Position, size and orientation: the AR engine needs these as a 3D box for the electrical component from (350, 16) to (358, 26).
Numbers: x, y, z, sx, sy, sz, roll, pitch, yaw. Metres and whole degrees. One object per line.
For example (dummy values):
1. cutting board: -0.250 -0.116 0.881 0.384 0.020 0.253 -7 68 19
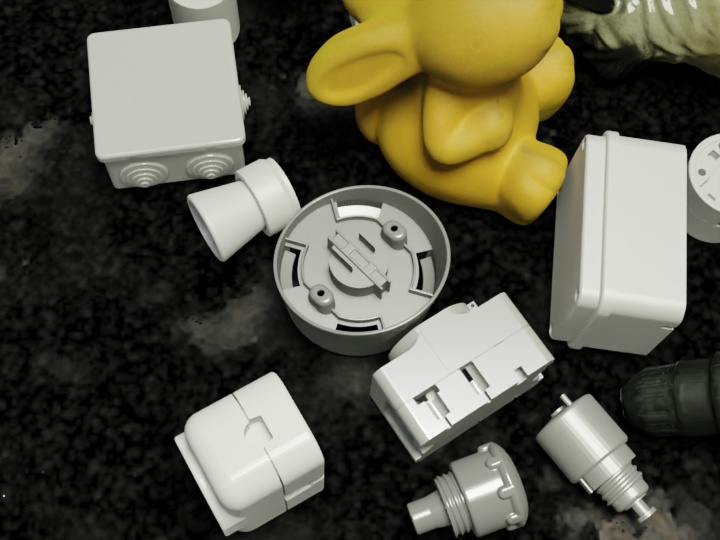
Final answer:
1. electrical component: 0.022 -0.169 0.705 0.046 0.040 0.040 -41 74 -10

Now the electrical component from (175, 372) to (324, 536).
1. electrical component: -0.057 0.099 0.561 0.059 0.095 0.053 -28 71 -13

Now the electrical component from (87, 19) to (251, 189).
1. electrical component: -0.118 -0.101 0.667 0.100 0.048 0.099 -8 68 -5

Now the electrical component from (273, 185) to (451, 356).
1. electrical component: 0.000 0.000 0.621 0.099 0.064 0.099 1 68 -2

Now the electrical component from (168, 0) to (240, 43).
1. electrical component: -0.101 -0.177 0.682 0.043 0.081 0.043 1 68 -1

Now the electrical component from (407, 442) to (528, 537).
1. electrical component: 0.057 0.124 0.583 0.062 0.048 0.048 -20 69 -3

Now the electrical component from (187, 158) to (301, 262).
1. electrical component: -0.069 -0.037 0.645 0.055 0.045 0.045 -29 71 -13

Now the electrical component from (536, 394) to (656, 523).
1. electrical component: 0.133 0.105 0.594 0.040 0.040 0.078 -35 73 -15

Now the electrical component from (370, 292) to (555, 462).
1. electrical component: 0.054 0.057 0.606 0.089 0.050 0.055 -31 72 -13

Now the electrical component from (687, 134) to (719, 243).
1. electrical component: 0.221 -0.048 0.656 0.055 0.047 0.055 1 68 -2

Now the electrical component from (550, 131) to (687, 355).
1. electrical component: 0.148 -0.015 0.624 0.057 0.078 0.113 8 68 -1
